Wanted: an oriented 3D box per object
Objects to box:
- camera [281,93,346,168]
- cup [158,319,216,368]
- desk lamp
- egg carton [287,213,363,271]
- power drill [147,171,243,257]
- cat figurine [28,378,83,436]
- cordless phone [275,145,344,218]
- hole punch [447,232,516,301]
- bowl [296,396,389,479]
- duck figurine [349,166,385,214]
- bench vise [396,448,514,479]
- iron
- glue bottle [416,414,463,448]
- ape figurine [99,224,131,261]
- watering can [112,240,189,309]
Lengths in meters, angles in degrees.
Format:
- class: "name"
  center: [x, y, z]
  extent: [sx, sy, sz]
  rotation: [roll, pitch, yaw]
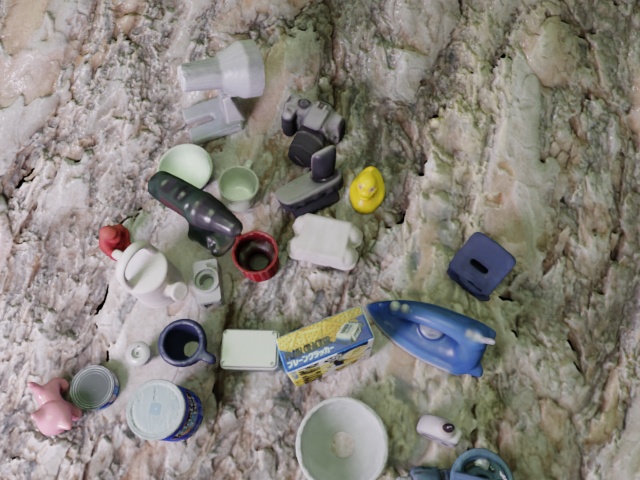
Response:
- class: "camera"
  center: [-0.031, -0.241, 1.268]
  extent: [0.143, 0.101, 0.137]
  rotation: [24, 72, 11]
- class: "cup"
  center: [-0.245, 0.212, 1.110]
  extent: [0.117, 0.095, 0.092]
  rotation: [26, 73, 11]
- class: "desk lamp"
  center: [-0.215, -0.324, 1.245]
  extent: [0.203, 0.213, 0.118]
  rotation: [-21, 70, -6]
- class: "egg carton"
  center: [0.011, 0.004, 1.192]
  extent: [0.150, 0.069, 0.107]
  rotation: [11, 70, 6]
- class: "power drill"
  center: [-0.232, -0.044, 1.144]
  extent: [0.229, 0.208, 0.076]
  rotation: [32, 74, 13]
- class: "cat figurine"
  center: [-0.502, 0.315, 1.068]
  extent: [0.067, 0.118, 0.127]
  rotation: [-37, 72, -11]
- class: "cordless phone"
  center: [-0.024, -0.130, 1.182]
  extent: [0.148, 0.185, 0.094]
  rotation: [-31, 71, -9]
- class: "hole punch"
  center: [0.323, 0.054, 1.151]
  extent: [0.108, 0.091, 0.101]
  rotation: [39, 75, 15]
- class: "bowl"
  center: [0.041, 0.376, 1.049]
  extent: [0.167, 0.075, 0.167]
  rotation: [-1, 69, 2]
- class: "duck figurine"
  center: [0.102, -0.117, 1.226]
  extent: [0.077, 0.086, 0.104]
  rotation: [13, 71, 7]
- class: "bench vise"
  center: [0.238, 0.421, 0.948]
  extent: [0.207, 0.220, 0.121]
  rotation: [-17, 70, -4]
- class: "iron"
  center: [0.206, 0.162, 1.088]
  extent: [0.258, 0.141, 0.119]
  rotation: [21, 72, 10]
- class: "glue bottle"
  center: [0.216, 0.335, 1.006]
  extent: [0.078, 0.173, 0.037]
  rotation: [25, 72, 11]
- class: "ape figurine"
  center: [-0.431, -0.001, 1.197]
  extent: [0.076, 0.092, 0.078]
  rotation: [14, 71, 7]
- class: "watering can"
  center: [-0.333, 0.064, 1.115]
  extent: [0.172, 0.194, 0.101]
  rotation: [8, 70, 5]
